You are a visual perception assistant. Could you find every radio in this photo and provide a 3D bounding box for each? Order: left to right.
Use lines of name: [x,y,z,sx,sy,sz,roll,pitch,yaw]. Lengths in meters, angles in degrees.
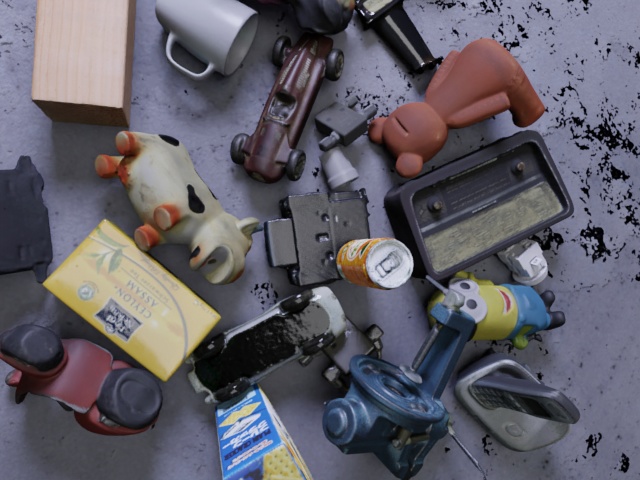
radio: [0.208,-0.049,0.715,0.230,0.073,0.131,-24,94,-14]

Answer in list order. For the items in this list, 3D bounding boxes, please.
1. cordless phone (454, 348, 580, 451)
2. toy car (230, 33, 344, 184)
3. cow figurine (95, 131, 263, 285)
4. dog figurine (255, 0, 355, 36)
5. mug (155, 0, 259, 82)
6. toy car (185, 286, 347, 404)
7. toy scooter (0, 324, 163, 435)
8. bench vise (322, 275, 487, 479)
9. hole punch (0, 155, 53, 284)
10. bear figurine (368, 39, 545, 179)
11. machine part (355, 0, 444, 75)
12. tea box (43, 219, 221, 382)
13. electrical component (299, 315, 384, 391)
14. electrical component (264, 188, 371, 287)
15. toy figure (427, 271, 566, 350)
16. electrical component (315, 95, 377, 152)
cordless phone: [0.270,0.210,0.665,0.146,0.184,0.089,47,74,-8]
toy car: [-0.039,-0.165,0.656,0.089,0.053,0.202,20,84,17]
cow figurine: [-0.150,-0.033,0.614,0.127,0.085,0.195,-22,75,-54]
dog figurine: [-0.041,-0.339,0.647,0.219,0.108,0.191,15,52,-30]
mug: [-0.144,-0.247,0.638,0.107,0.081,0.109,32,85,0]
toy car: [-0.065,0.124,0.643,0.202,0.056,0.073,-28,88,-2]
toy scooter: [-0.268,0.156,0.578,0.183,0.135,0.075,40,43,-27]
bench vise: [0.119,0.170,0.632,0.223,0.129,0.240,20,101,-31]
hole punch: [-0.361,-0.013,0.574,0.116,0.092,0.142,-7,84,-51]
bear figurine: [0.173,-0.159,0.702,0.196,0.120,0.131,-45,144,13]
machine part: [0.107,-0.281,0.719,0.139,0.039,0.084,48,70,-6]
tea box: [-0.207,0.067,0.611,0.169,0.068,0.098,41,80,-10]
electrical component: [0.034,0.142,0.683,0.078,0.045,0.102,38,75,19]
electrical component: [-0.001,-0.002,0.671,0.134,0.058,0.114,-9,88,-15]
toy figure: [0.231,0.099,0.712,0.180,0.082,0.089,6,116,-21]
electrical component: [0.025,-0.149,0.684,0.094,0.021,0.063,-41,56,-19]
